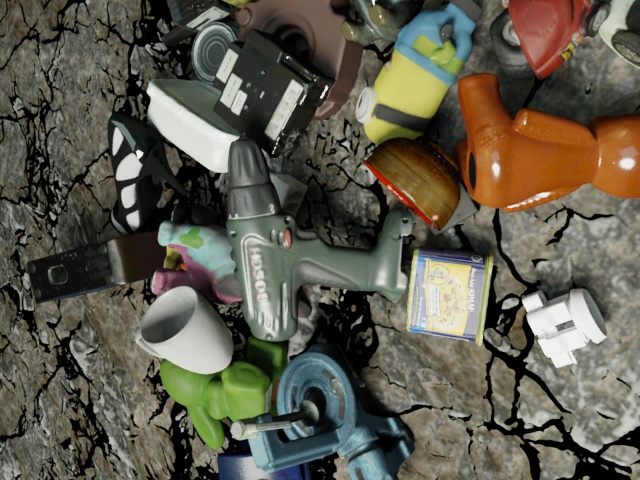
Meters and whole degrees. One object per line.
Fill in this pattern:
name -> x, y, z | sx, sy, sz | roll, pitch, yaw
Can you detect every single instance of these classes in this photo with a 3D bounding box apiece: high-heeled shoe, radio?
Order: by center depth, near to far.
high-heeled shoe -> -0.290, -0.090, 0.777 | 0.249, 0.086, 0.145 | -17, 126, 41
radio -> -0.338, 0.040, 0.839 | 0.230, 0.131, 0.073 | -14, 91, 30

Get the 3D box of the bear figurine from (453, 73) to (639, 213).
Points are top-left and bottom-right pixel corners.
bear figurine -> 0.241, -0.095, 0.523 | 0.196, 0.120, 0.132 | -9, 47, 5

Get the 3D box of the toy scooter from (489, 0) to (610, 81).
toy scooter -> 0.225, -0.252, 0.519 | 0.135, 0.075, 0.184 | -19, 71, 31

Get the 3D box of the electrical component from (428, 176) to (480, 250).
electrical component -> 0.151, -0.038, 0.619 | 0.063, 0.021, 0.094 | -32, 78, 28

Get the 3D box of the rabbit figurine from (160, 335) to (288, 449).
rabbit figurine -> -0.139, 0.204, 0.758 | 0.170, 0.121, 0.158 | 9, 122, 14

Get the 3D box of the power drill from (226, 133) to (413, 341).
power drill -> -0.001, -0.002, 0.612 | 0.086, 0.207, 0.231 | -160, 70, -73

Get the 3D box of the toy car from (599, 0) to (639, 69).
toy car -> 0.349, -0.163, 0.476 | 0.202, 0.056, 0.073 | 42, 107, 18

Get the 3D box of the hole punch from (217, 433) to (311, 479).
hole punch -> -0.077, 0.337, 0.753 | 0.116, 0.092, 0.142 | -7, 89, 26

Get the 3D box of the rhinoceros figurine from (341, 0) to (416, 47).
rhinoceros figurine -> 0.057, -0.314, 0.595 | 0.073, 0.112, 0.190 | -1, 110, 59

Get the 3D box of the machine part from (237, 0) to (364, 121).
machine part -> -0.031, -0.237, 0.681 | 0.180, 0.056, 0.179 | 4, 99, 28

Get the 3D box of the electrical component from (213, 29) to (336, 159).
electrical component -> -0.064, -0.180, 0.644 | 0.134, 0.058, 0.115 | 42, 114, 17

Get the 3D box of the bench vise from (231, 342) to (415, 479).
bench vise -> 0.001, 0.224, 0.620 | 0.129, 0.240, 0.223 | -31, 64, 32

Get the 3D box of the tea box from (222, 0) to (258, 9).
tea box -> -0.060, -0.379, 0.674 | 0.170, 0.068, 0.098 | -25, 82, 28

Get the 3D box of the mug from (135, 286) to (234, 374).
mug -> -0.164, 0.124, 0.660 | 0.110, 0.107, 0.081 | -25, 40, 15

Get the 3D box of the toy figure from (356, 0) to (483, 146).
toy figure -> 0.111, -0.182, 0.593 | 0.089, 0.082, 0.180 | 46, 112, 19

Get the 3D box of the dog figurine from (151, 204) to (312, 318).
dog figurine -> -0.108, 0.035, 0.733 | 0.219, 0.192, 0.108 | 15, 107, -7

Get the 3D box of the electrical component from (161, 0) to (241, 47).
electrical component -> -0.172, -0.316, 0.742 | 0.119, 0.075, 0.047 | -18, 87, 32
